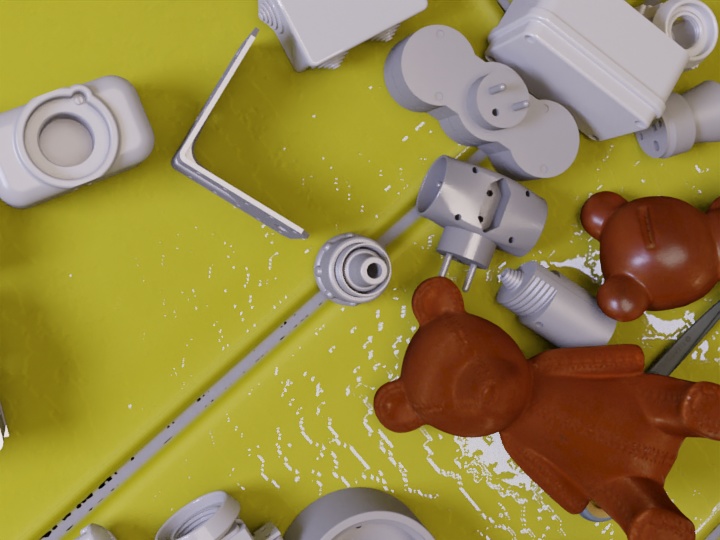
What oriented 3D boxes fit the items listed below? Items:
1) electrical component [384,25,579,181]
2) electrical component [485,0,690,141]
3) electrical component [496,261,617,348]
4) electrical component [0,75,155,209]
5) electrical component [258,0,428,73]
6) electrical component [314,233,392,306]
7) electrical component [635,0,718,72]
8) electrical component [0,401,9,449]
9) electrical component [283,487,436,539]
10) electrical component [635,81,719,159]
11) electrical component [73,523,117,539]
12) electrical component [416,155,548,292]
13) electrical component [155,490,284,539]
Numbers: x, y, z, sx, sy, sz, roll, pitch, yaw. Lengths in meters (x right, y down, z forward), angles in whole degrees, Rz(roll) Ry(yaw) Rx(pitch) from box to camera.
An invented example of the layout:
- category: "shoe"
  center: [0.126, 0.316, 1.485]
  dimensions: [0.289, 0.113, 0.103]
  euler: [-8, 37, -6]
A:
- category: "electrical component"
  center: [0.086, -0.109, 0.701]
  dimensions: [0.138, 0.074, 0.052]
  euler: [32, 82, -15]
- category: "electrical component"
  center: [0.149, -0.142, 0.718]
  dimensions: [0.113, 0.078, 0.057]
  euler: [34, 79, -15]
- category: "electrical component"
  center: [0.130, 0.023, 0.732]
  dimensions: [0.081, 0.043, 0.043]
  euler: [32, 82, -14]
- category: "electrical component"
  center: [-0.172, -0.075, 0.632]
  dimensions: [0.095, 0.059, 0.053]
  euler: [-24, 97, -15]
- category: "electrical component"
  center: [-0.019, -0.183, 0.681]
  dimensions: [0.100, 0.048, 0.099]
  euler: [-30, 99, -14]
- category: "electrical component"
  center: [0.000, 0.000, 0.683]
  dimensions: [0.048, 0.062, 0.048]
  euler: [0, 91, -17]
- category: "electrical component"
  center: [0.216, -0.162, 0.748]
  dimensions: [0.066, 0.055, 0.048]
  euler: [23, 84, -16]
- category: "electrical component"
  center: [-0.274, 0.023, 0.602]
  dimensions: [0.105, 0.060, 0.186]
  euler: [-14, 95, -16]
- category: "electrical component"
  center: [0.004, 0.199, 0.689]
  dimensions: [0.108, 0.060, 0.108]
  euler: [0, 91, -17]
- category: "electrical component"
  center: [0.228, -0.106, 0.759]
  dimensions: [0.055, 0.045, 0.045]
  euler: [-18, 96, -15]
- category: "electrical component"
  center: [-0.171, 0.186, 0.645]
  dimensions: [0.062, 0.048, 0.048]
  euler: [-31, 99, -7]
- category: "electrical component"
  center: [0.075, -0.025, 0.715]
  dimensions: [0.077, 0.043, 0.079]
  euler: [22, 85, -16]
- category: "electrical component"
  center: [-0.089, 0.174, 0.662]
  dimensions: [0.078, 0.058, 0.057]
  euler: [-33, 102, -13]
